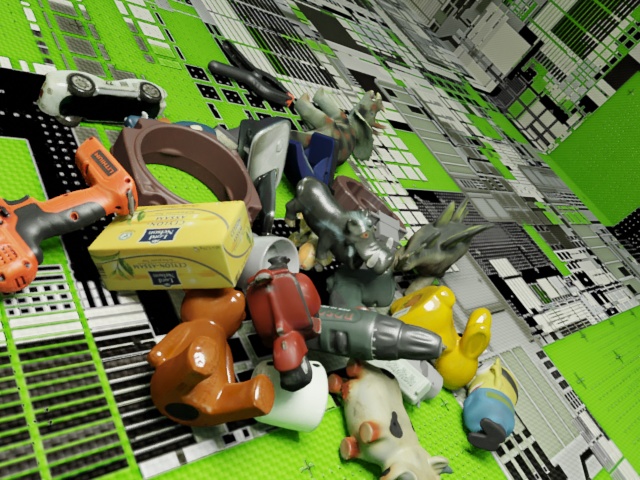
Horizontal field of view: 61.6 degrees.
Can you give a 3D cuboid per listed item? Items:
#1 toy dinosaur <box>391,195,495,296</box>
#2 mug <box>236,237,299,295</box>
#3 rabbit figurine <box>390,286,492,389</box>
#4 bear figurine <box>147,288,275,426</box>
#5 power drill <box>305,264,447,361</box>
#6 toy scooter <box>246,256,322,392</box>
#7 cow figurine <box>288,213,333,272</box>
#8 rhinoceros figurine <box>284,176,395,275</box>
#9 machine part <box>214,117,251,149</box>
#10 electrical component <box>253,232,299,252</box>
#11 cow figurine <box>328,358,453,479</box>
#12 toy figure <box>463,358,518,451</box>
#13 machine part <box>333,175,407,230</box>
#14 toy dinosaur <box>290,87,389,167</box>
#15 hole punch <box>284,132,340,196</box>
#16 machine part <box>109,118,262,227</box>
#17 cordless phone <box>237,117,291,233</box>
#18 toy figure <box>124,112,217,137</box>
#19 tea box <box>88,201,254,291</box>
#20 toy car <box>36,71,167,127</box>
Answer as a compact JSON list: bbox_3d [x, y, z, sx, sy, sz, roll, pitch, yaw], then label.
[{"bbox_3d":[0.214,0.014,1.005,0.105,0.198,0.471,44,31,12],"label":"toy dinosaur"},{"bbox_3d":[-0.092,0.043,0.762,0.107,0.109,0.081,9,25,37],"label":"mug"},{"bbox_3d":[0.208,0.163,0.892,0.173,0.162,0.122,59,21,-3],"label":"rabbit figurine"},{"bbox_3d":[-0.119,0.112,0.628,0.120,0.132,0.196,44,35,-25],"label":"bear figurine"},{"bbox_3d":[0.066,0.108,0.783,0.232,0.085,0.207,2,24,12],"label":"power drill"},{"bbox_3d":[-0.044,0.074,0.631,0.184,0.075,0.135,-94,166,-66],"label":"toy scooter"},{"bbox_3d":[-0.003,-0.001,0.928,0.098,0.068,0.167,30,35,-26],"label":"cow figurine"},{"bbox_3d":[0.033,-0.018,0.828,0.190,0.112,0.073,45,36,10],"label":"rhinoceros figurine"},{"bbox_3d":[-0.161,-0.195,1.021,0.084,0.039,0.139,33,35,3],"label":"machine part"},{"bbox_3d":[-0.078,0.024,0.834,0.094,0.021,0.063,24,76,-32],"label":"electrical component"},{"bbox_3d":[0.091,0.257,0.706,0.127,0.085,0.195,17,36,-29],"label":"cow figurine"},{"bbox_3d":[0.280,0.271,0.877,0.089,0.082,0.180,56,25,-9],"label":"toy figure"},{"bbox_3d":[0.087,-0.053,1.057,0.179,0.056,0.179,36,20,-16],"label":"machine part"},{"bbox_3d":[0.018,-0.221,1.167,0.192,0.131,0.405,41,39,1],"label":"toy dinosaur"},{"bbox_3d":[-0.029,-0.139,0.998,0.092,0.115,0.142,-3,19,-29],"label":"hole punch"},{"bbox_3d":[-0.201,-0.082,0.805,0.201,0.087,0.202,5,45,-41],"label":"machine part"},{"bbox_3d":[-0.090,-0.107,0.881,0.089,0.146,0.184,4,37,-14],"label":"cordless phone"},{"bbox_3d":[-0.245,-0.175,0.886,0.154,0.064,0.058,-2,47,-43],"label":"toy figure"},{"bbox_3d":[-0.177,0.007,0.658,0.170,0.068,0.098,-2,33,11],"label":"tea box"},{"bbox_3d":[-0.333,-0.218,0.841,0.201,0.073,0.056,-11,59,-50],"label":"toy car"}]
